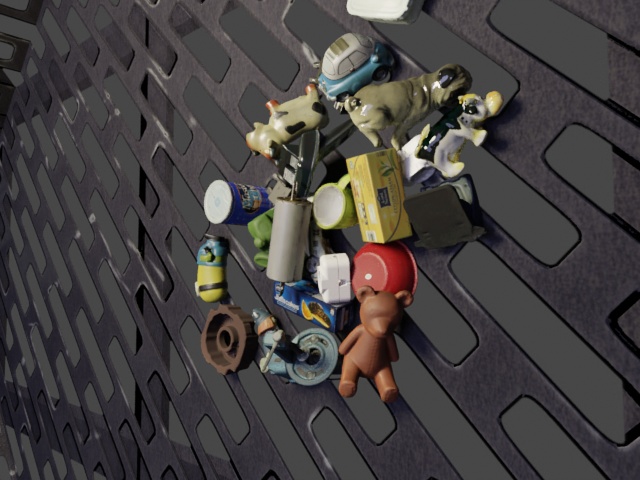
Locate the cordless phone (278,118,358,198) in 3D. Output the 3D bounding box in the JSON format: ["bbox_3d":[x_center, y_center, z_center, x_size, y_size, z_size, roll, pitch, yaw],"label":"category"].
[{"bbox_3d":[0.007,-0.188,1.147,0.089,0.184,0.146,46,157,13],"label":"cordless phone"}]

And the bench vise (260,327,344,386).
[{"bbox_3d":[-0.052,0.234,1.107,0.224,0.240,0.129,5,65,29],"label":"bench vise"}]

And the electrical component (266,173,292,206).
[{"bbox_3d":[-0.087,-0.103,1.277,0.102,0.045,0.078,38,103,37],"label":"electrical component"}]

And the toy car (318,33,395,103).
[{"bbox_3d":[0.061,-0.362,1.092,0.162,0.102,0.109,-32,51,6],"label":"toy car"}]

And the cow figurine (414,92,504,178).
[{"bbox_3d":[0.241,-0.198,0.937,0.098,0.068,0.167,31,102,-5],"label":"cow figurine"}]

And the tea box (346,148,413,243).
[{"bbox_3d":[0.113,-0.083,1.027,0.098,0.068,0.169,-171,68,-69],"label":"tea box"}]

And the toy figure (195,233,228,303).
[{"bbox_3d":[-0.283,0.076,1.420,0.089,0.082,0.180,8,90,45],"label":"toy figure"}]

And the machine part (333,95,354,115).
[{"bbox_3d":[0.086,-0.296,1.137,0.139,0.039,0.084,28,97,42],"label":"machine part"}]

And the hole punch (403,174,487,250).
[{"bbox_3d":[0.228,-0.052,0.969,0.142,0.092,0.115,-15,107,38],"label":"hole punch"}]

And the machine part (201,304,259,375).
[{"bbox_3d":[-0.231,0.253,1.377,0.180,0.056,0.179,-4,84,41],"label":"machine part"}]

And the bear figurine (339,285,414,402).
[{"bbox_3d":[0.108,0.190,1.008,0.132,0.120,0.195,-89,12,-55],"label":"bear figurine"}]

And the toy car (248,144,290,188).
[{"bbox_3d":[-0.090,-0.197,1.268,0.089,0.053,0.202,-37,57,-10],"label":"toy car"}]

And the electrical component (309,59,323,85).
[{"bbox_3d":[0.016,-0.375,1.216,0.094,0.021,0.063,22,102,40],"label":"electrical component"}]

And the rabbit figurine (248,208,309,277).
[{"bbox_3d":[-0.093,0.018,1.221,0.159,0.121,0.170,-23,100,53],"label":"rabbit figurine"}]

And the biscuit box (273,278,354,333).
[{"bbox_3d":[-0.019,0.136,1.180,0.203,0.059,0.062,19,113,43],"label":"biscuit box"}]

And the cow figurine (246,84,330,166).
[{"bbox_3d":[-0.072,-0.251,1.203,0.195,0.085,0.127,-23,74,0],"label":"cow figurine"}]

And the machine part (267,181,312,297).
[{"bbox_3d":[-0.064,-0.001,1.114,0.079,0.079,0.243,18,106,42],"label":"machine part"}]

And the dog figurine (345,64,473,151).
[{"bbox_3d":[0.161,-0.267,0.980,0.190,0.172,0.121,-38,64,39],"label":"dog figurine"}]

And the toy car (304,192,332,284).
[{"bbox_3d":[-0.002,-0.004,1.169,0.056,0.073,0.201,-6,83,15],"label":"toy car"}]

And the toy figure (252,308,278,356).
[{"bbox_3d":[-0.116,0.228,1.269,0.154,0.058,0.064,67,148,20],"label":"toy figure"}]
